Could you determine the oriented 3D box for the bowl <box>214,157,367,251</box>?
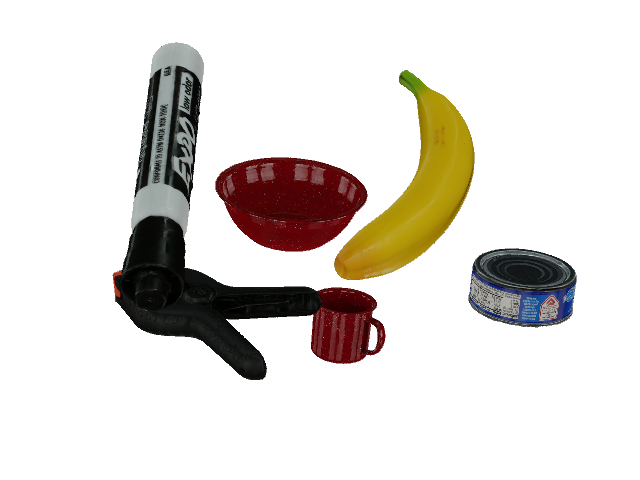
[{"bbox_3d":[-0.033,-0.033,1.138,0.162,0.055,0.162,4,28,-3],"label":"bowl"}]

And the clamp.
[{"bbox_3d":[-0.086,0.053,0.872,0.172,0.039,0.120,21,28,25],"label":"clamp"}]

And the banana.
[{"bbox_3d":[0.065,-0.038,0.716,0.069,0.197,0.037,14,-42,7],"label":"banana"}]

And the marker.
[{"bbox_3d":[-0.050,-0.024,0.345,0.020,0.020,0.121,0,43,-3],"label":"marker"}]

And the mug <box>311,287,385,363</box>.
[{"bbox_3d":[0.040,0.124,1.499,0.117,0.081,0.093,17,23,29],"label":"mug"}]

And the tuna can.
[{"bbox_3d":[0.166,0.037,0.876,0.086,0.034,0.086,2,22,-1],"label":"tuna can"}]
